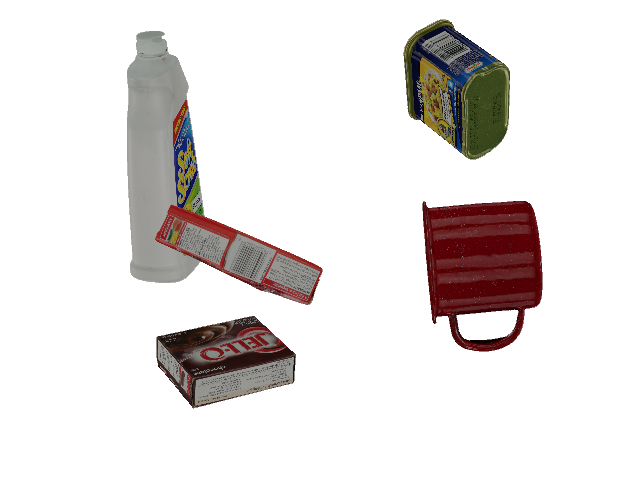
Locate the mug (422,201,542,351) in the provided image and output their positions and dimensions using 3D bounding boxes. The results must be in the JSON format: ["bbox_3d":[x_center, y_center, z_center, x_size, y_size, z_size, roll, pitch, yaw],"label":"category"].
[{"bbox_3d":[0.122,0.025,0.801,0.081,0.117,0.093,-5,-16,5],"label":"mug"}]

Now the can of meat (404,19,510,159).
[{"bbox_3d":[0.125,-0.135,0.965,0.057,0.102,0.084,-29,49,-18],"label":"can of meat"}]

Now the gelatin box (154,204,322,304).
[{"bbox_3d":[-0.053,0.010,0.710,0.073,0.030,0.089,22,-3,43],"label":"gelatin box"}]

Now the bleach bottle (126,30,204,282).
[{"bbox_3d":[-0.167,-0.089,1.109,0.068,0.251,0.102,5,27,15],"label":"bleach bottle"}]

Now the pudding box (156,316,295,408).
[{"bbox_3d":[-0.093,0.118,1.050,0.113,0.039,0.090,-13,27,-28],"label":"pudding box"}]
